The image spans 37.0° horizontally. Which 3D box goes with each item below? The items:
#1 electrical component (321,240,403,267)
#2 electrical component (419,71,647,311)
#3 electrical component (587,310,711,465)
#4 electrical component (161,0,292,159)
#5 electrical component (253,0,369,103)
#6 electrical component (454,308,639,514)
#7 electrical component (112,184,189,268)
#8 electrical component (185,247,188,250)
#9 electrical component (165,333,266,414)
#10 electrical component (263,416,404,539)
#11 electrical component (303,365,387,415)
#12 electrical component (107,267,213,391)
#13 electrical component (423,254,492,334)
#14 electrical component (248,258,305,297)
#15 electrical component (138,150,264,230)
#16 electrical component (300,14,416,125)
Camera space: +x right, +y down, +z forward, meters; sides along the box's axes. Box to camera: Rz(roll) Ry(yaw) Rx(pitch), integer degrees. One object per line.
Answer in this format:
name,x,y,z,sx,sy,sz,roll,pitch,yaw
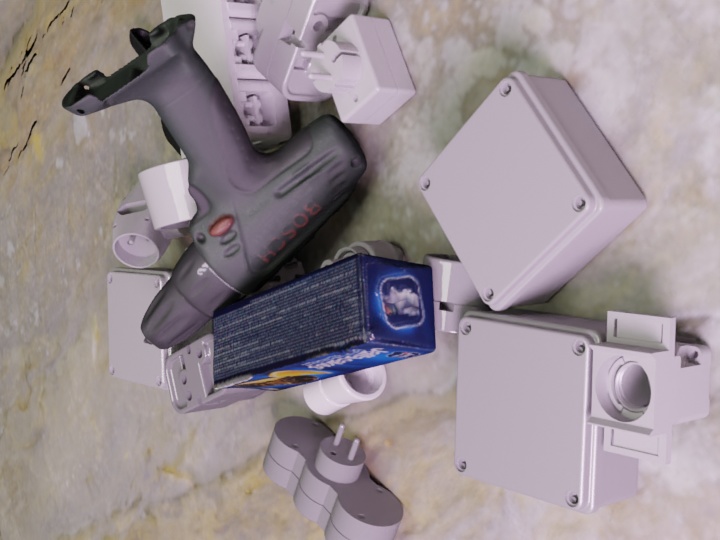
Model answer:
electrical component,0.000,0.000,0.793,0.043,0.062,0.043,4,95,49
electrical component,0.104,-0.048,0.674,0.108,0.056,0.108,-49,57,39
electrical component,0.165,0.064,0.606,0.042,0.064,0.081,7,97,50
electrical component,-0.111,-0.175,0.904,0.089,0.062,0.150,-9,88,49
electrical component,-0.042,-0.187,0.835,0.059,0.054,0.095,47,126,37
electrical component,0.116,0.083,0.669,0.109,0.056,0.108,8,98,49
electrical component,-0.186,-0.046,1.008,0.079,0.043,0.077,-10,41,14
electrical component,-0.122,0.000,0.941,0.055,0.055,0.047,-17,83,48
electrical component,-0.120,0.088,0.940,0.095,0.059,0.053,-28,71,46
electrical component,-0.018,0.154,0.832,0.138,0.052,0.073,39,121,40
electrical component,-0.015,0.088,0.834,0.065,0.044,0.044,-35,67,50
electrical component,-0.190,0.053,1.021,0.109,0.056,0.108,3,95,49
electrical component,0.065,0.015,0.726,0.055,0.055,0.047,13,99,48
electrical component,-0.071,0.009,0.887,0.077,0.047,0.065,-12,84,49
electrical component,-0.128,-0.060,0.907,0.108,0.108,0.060,-11,91,49
electrical component,-0.010,-0.147,0.784,0.047,0.077,0.065,-36,66,44
